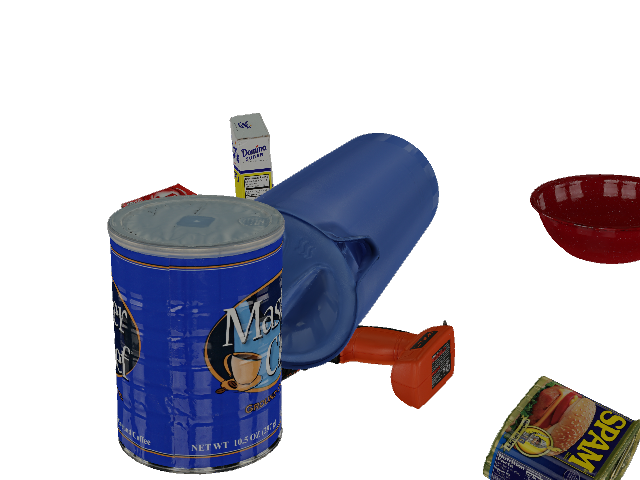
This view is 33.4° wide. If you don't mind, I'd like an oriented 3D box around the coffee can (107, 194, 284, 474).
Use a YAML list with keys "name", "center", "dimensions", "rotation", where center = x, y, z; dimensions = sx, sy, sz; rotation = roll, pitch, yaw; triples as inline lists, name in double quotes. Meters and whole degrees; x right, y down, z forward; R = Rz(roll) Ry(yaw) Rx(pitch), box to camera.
- name: "coffee can"
  center: [-0.073, 0.053, 0.643]
  dimensions: [0.103, 0.140, 0.103]
  rotation: [1, 18, 0]

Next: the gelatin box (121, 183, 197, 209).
- name: "gelatin box"
  center: [-0.137, -0.019, 1.032]
  dimensions: [0.089, 0.030, 0.073]
  rotation: [30, 37, 33]

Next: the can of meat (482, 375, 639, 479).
- name: "can of meat"
  center: [0.182, 0.157, 0.800]
  dimensions: [0.084, 0.057, 0.101]
  rotation: [26, 41, 26]

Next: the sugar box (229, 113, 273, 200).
- name: "sugar box"
  center: [-0.082, -0.059, 1.312]
  dimensions: [0.048, 0.176, 0.093]
  rotation: [-9, 25, -7]

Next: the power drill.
- name: "power drill"
  center: [0.025, 0.115, 1.056]
  dimensions: [0.188, 0.057, 0.184]
  rotation: [9, 23, 28]

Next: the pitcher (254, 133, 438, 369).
- name: "pitcher"
  center: [0.004, -0.002, 0.891]
  dimensions: [0.149, 0.145, 0.242]
  rotation: [22, 30, 15]

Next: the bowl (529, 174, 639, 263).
- name: "bowl"
  center: [0.299, -0.018, 1.110]
  dimensions: [0.162, 0.055, 0.162]
  rotation: [-3, 23, 1]
